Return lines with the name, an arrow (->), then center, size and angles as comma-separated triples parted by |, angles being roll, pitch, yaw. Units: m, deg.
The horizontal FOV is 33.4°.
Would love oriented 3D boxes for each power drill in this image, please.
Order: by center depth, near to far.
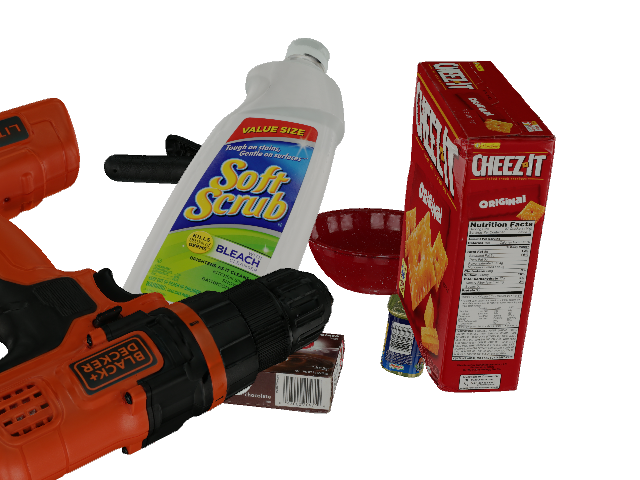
power drill -> -0.111, 0.013, 0.512 | 0.184, 0.057, 0.188 | -23, 56, -31

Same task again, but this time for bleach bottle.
bleach bottle -> -0.051, -0.031, 0.697 | 0.102, 0.250, 0.068 | 18, -27, 3

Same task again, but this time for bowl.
bowl -> 0.059, 0.015, 1.086 | 0.162, 0.055, 0.162 | 2, 17, -1

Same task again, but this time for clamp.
clamp -> -0.112, -0.065, 0.994 | 0.172, 0.039, 0.120 | 13, 27, 30

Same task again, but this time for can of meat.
can of meat -> 0.107, 0.105, 1.288 | 0.057, 0.084, 0.102 | 11, 24, 7

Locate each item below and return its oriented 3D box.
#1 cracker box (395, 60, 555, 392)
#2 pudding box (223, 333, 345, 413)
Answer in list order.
cracker box -> 0.112, -0.014, 0.836 | 0.072, 0.214, 0.164 | -2, 28, -8
pudding box -> -0.040, 0.107, 0.910 | 0.113, 0.039, 0.090 | 7, 19, 6
